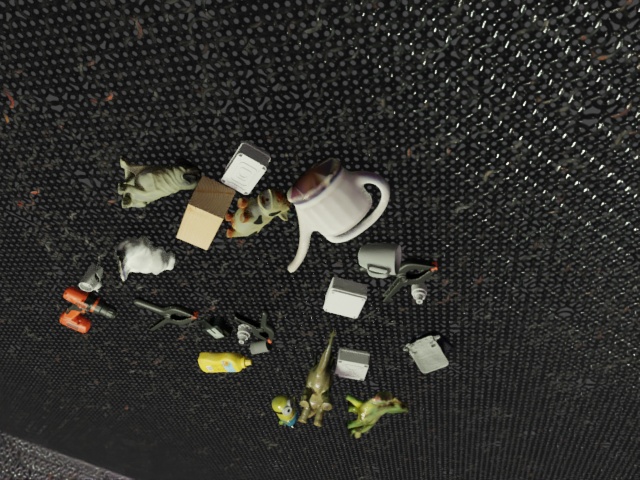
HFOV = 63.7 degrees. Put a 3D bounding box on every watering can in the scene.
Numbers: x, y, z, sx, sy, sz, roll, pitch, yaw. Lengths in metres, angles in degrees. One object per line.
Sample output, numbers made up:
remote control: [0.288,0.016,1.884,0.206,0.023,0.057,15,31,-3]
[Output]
watering can: [0.004,-0.063,1.258,0.345,0.106,0.221,-36,122,14]

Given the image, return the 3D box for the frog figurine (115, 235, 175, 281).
frog figurine: [-0.511,0.044,1.511,0.160,0.125,0.134,-15,132,-26]

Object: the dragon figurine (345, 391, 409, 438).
dragon figurine: [0.223,0.675,1.981,0.242,0.125,0.401,-8,142,7]
